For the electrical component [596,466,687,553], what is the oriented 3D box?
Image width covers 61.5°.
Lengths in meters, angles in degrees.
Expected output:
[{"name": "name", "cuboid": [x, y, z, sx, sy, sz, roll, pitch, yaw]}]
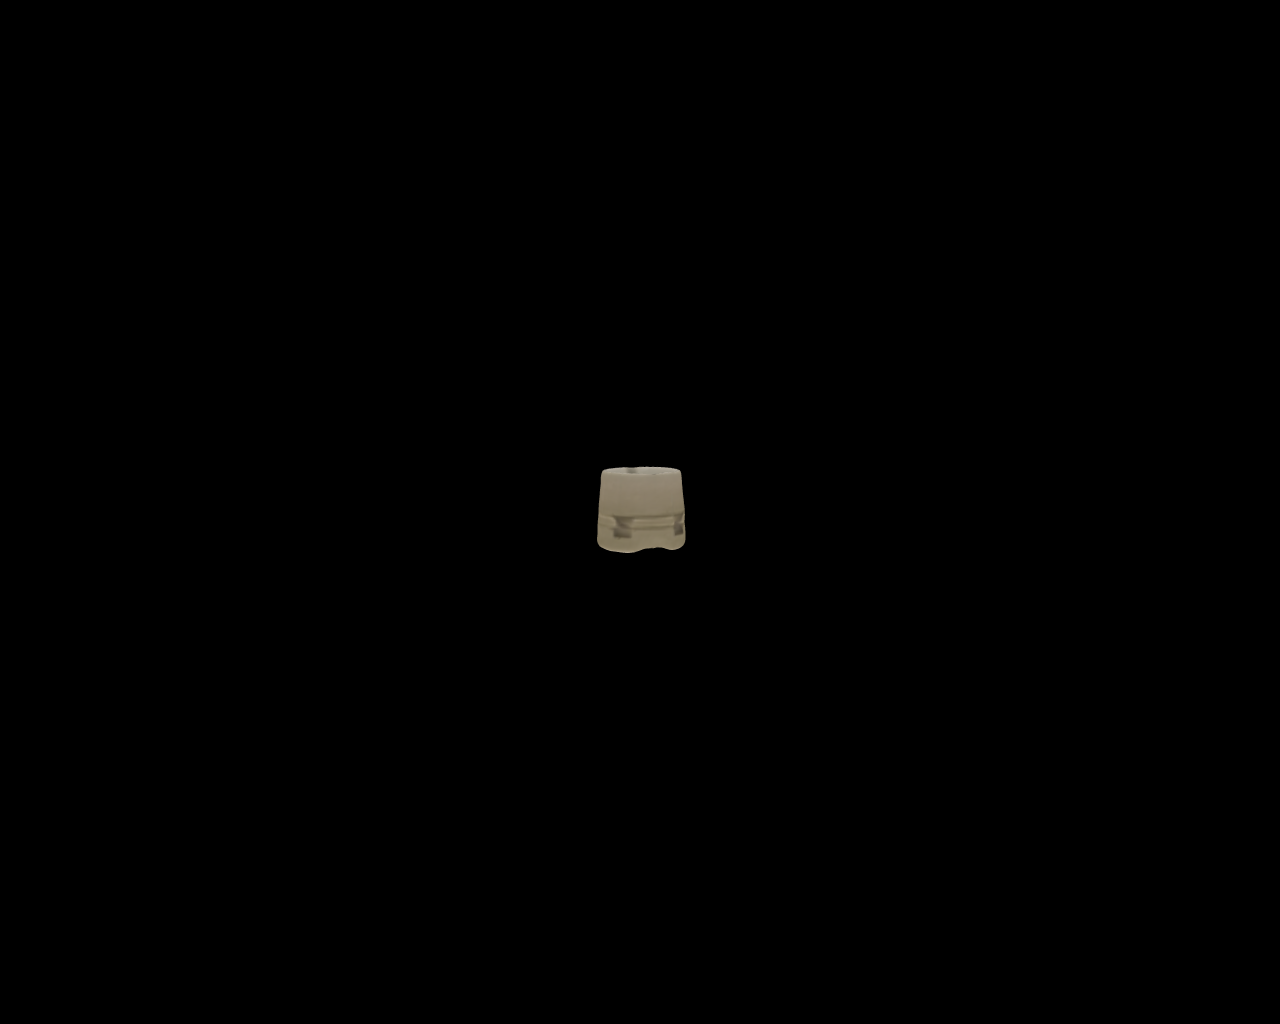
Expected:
[{"name": "electrical component", "cuboid": [0.001, -0.003, 0.650, 0.055, 0.047, 0.055, 0, 7, 0]}]
